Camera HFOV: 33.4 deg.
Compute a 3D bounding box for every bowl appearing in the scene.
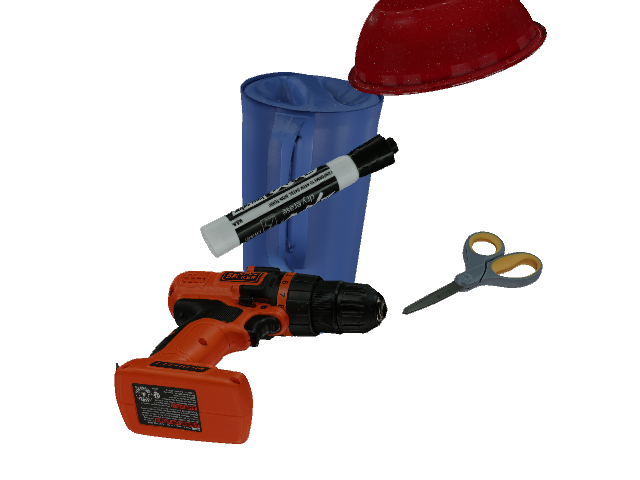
[{"bbox_3d":[0.094,-0.171,0.846,0.162,0.055,0.162,-14,24,6],"label":"bowl"}]

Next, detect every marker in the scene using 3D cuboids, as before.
[{"bbox_3d":[-0.010,-0.027,0.594,0.121,0.020,0.020,-29,7,-12],"label":"marker"}]

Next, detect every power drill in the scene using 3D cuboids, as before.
[{"bbox_3d":[-0.056,0.080,0.812,0.185,0.057,0.187,1,23,19],"label":"power drill"}]

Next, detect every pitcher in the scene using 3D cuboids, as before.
[{"bbox_3d":[-0.019,-0.031,1.025,0.149,0.243,0.145,-11,28,-31],"label":"pitcher"}]

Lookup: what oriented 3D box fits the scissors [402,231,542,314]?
[{"bbox_3d":[0.147,0.031,1.133,0.201,0.016,0.096,-9,41,-29],"label":"scissors"}]
